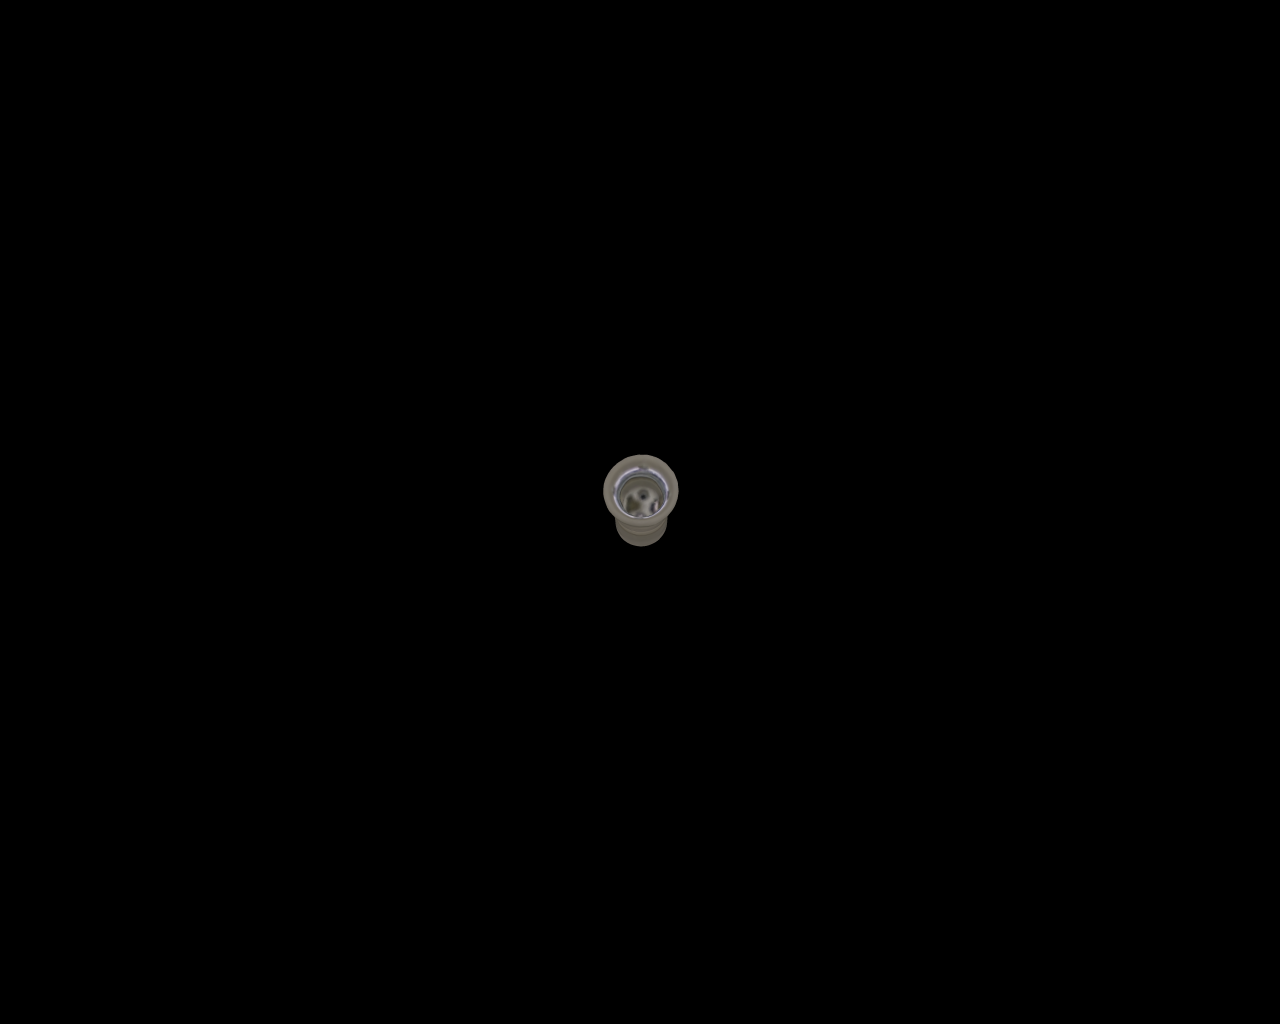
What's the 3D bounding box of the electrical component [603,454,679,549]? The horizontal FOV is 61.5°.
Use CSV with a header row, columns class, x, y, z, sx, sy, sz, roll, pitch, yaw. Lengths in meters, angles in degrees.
class,x,y,z,sx,sy,sz,roll,pitch,yaw
electrical component,0.001,-0.003,0.650,0.044,0.044,0.065,0,-20,0
